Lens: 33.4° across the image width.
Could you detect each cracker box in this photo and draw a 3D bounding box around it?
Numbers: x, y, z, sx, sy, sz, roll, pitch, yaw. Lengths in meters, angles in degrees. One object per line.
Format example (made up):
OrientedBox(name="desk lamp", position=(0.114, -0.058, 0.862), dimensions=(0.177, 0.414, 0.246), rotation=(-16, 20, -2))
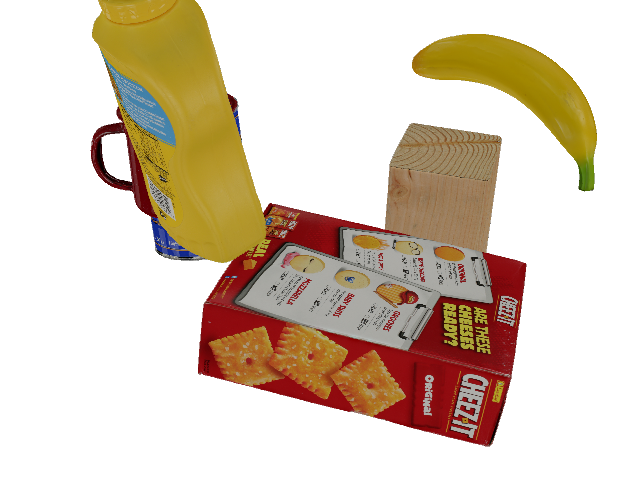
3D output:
OrientedBox(name="cracker box", position=(0.036, 0.057, 0.793), dimensions=(0.214, 0.072, 0.164), rotation=(14, 30, 8))

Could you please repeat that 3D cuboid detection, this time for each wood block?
OrientedBox(name="wood block", position=(0.112, 0.004, 1.024), dimensions=(0.091, 0.206, 0.090), rotation=(10, 34, 13))

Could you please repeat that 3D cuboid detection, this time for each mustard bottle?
OrientedBox(name="mustard bottle", position=(-0.084, -0.080, 0.600), dimensions=(0.058, 0.191, 0.096), rotation=(-30, 47, -17))

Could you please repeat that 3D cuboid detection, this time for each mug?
OrientedBox(name="mug", position=(-0.121, -0.067, 0.839), dimensions=(0.117, 0.081, 0.093), rotation=(-4, 27, -4))

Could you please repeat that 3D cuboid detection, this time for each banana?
OrientedBox(name="banana", position=(0.141, -0.115, 0.802), dimensions=(0.037, 0.070, 0.198), rotation=(2, 32, -44))

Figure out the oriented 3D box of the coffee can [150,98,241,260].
OrientedBox(name="coffee can", position=(-0.123, -0.064, 1.050), dimensions=(0.103, 0.140, 0.103), rotation=(-6, 21, 2))
